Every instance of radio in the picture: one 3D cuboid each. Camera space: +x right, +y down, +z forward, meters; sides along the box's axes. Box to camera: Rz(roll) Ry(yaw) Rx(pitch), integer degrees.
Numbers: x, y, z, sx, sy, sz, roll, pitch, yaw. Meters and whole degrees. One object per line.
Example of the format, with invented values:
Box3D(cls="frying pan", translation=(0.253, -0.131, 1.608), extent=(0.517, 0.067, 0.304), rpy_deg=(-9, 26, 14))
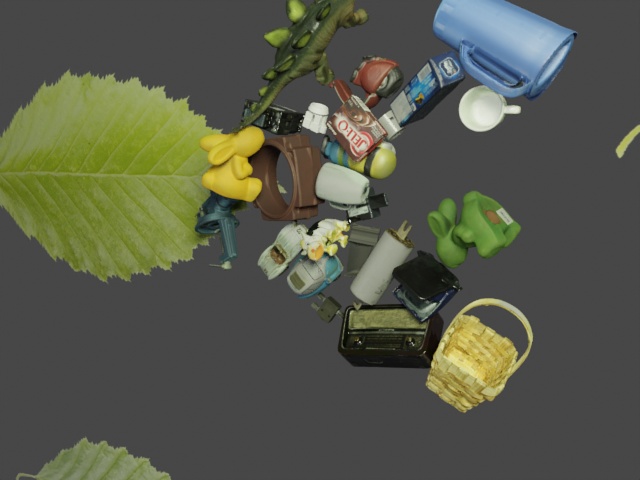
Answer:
Box3D(cls="radio", translation=(0.158, 0.220, 1.231), extent=(0.230, 0.131, 0.073), rpy_deg=(-7, 140, 33))

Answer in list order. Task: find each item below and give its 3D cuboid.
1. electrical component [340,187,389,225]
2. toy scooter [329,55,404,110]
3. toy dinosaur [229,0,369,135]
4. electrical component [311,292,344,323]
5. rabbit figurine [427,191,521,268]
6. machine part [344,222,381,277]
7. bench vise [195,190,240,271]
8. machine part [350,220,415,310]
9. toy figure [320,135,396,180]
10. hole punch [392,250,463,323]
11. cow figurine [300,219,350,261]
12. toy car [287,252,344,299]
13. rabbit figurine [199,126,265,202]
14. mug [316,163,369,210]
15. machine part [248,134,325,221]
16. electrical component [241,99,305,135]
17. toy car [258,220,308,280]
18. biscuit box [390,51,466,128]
Box3D(cls="electrical component", translation=(0.109, -0.085, 1.245), extent=(0.119, 0.048, 0.074), rpy_deg=(-18, 91, 32))
Box3D(cls="toy scooter", translation=(0.091, -0.336, 1.186), extent=(0.135, 0.075, 0.184), rpy_deg=(47, 125, 13))
Box3D(cls="toy dinosaur", translation=(-0.037, -0.413, 1.154), extent=(0.105, 0.198, 0.471), rpy_deg=(41, 109, 20))
Box3D(cls="electrical component", translation=(0.022, 0.179, 1.372), extent=(0.094, 0.021, 0.063), rpy_deg=(40, 118, 17))
Box3D(cls="rabbit figurine", translation=(0.294, -0.010, 1.114), extent=(0.159, 0.121, 0.170), rpy_deg=(47, 134, 6))
Box3D(cls="machine part", translation=(0.095, 0.027, 1.269), extent=(0.084, 0.039, 0.138), rpy_deg=(10, 116, -13))
Box3D(cls="bench vise", translation=(-0.252, -0.043, 1.417), extent=(0.224, 0.129, 0.240), rpy_deg=(-24, 70, 40))
Box3D(cls="machine part", translation=(0.141, 0.062, 1.231), extent=(0.079, 0.079, 0.243), rpy_deg=(37, 109, 19))
Box3D(cls="toy figure", translation=(0.088, -0.189, 1.216), extent=(0.180, 0.082, 0.089), rpy_deg=(12, 104, 26))
Box3D(cls="hole punch", translation=(0.228, 0.104, 1.175), extent=(0.142, 0.116, 0.092), rpy_deg=(45, 151, 42))
Box3D(cls="cow figurine", translation=(-0.003, -0.005, 1.260), extent=(0.098, 0.167, 0.068), rpy_deg=(14, 113, 26))
Box3D(cls="toy car", translation=(-0.030, 0.084, 1.335), extent=(0.161, 0.103, 0.109), rpy_deg=(-41, 78, 29))
Box3D(cls="rabbit figurine", translation=(-0.202, -0.194, 1.252), extent=(0.173, 0.162, 0.122), rpy_deg=(-55, 43, 22))
Box3D(cls="mug", translation=(0.054, -0.110, 1.204), extent=(0.107, 0.081, 0.109), rpy_deg=(17, 130, 23))
Box3D(cls="machine part", translation=(-0.087, -0.146, 1.293), extent=(0.201, 0.087, 0.201), rpy_deg=(3, 101, 50))
Box3D(cls="electrical component", translation=(-0.119, -0.293, 1.284), extent=(0.115, 0.134, 0.058), rpy_deg=(24, 110, 27))
Box3D(cls="toy car", translation=(-0.092, 0.027, 1.374), extent=(0.073, 0.056, 0.201), rpy_deg=(52, 131, 11))
Box3D(cls="biscuit box", translation=(0.209, -0.294, 1.064), extent=(0.059, 0.063, 0.202), rpy_deg=(65, 163, 3))
